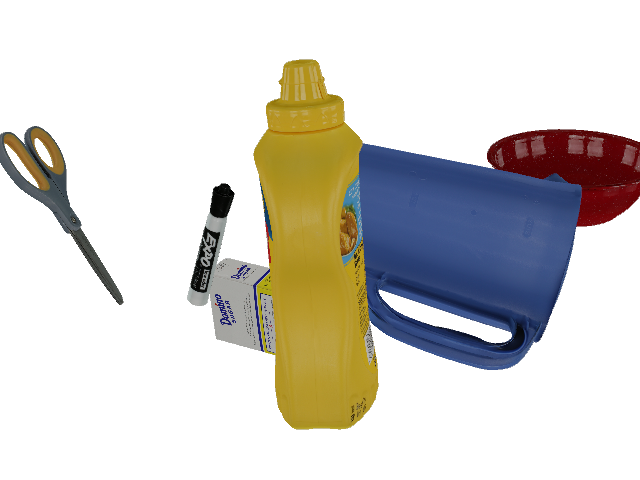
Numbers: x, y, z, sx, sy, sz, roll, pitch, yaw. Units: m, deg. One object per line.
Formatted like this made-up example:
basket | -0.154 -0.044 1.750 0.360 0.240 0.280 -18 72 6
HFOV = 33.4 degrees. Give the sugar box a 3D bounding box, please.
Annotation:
sugar box | -0.036 0.082 1.165 0.176 0.093 0.048 15 36 28

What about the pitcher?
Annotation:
pitcher | 0.081 -0.001 0.875 0.243 0.145 0.149 15 16 8

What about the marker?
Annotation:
marker | -0.096 0.004 0.937 0.020 0.121 0.020 13 29 -8

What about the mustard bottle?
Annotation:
mustard bottle | -0.002 -0.001 0.579 0.058 0.192 0.096 -1 18 9

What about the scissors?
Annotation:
scissors | -0.250 -0.034 1.068 0.016 0.201 0.096 -26 27 22

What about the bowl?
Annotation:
bowl | 0.239 -0.056 1.015 0.162 0.055 0.162 -1 25 0
